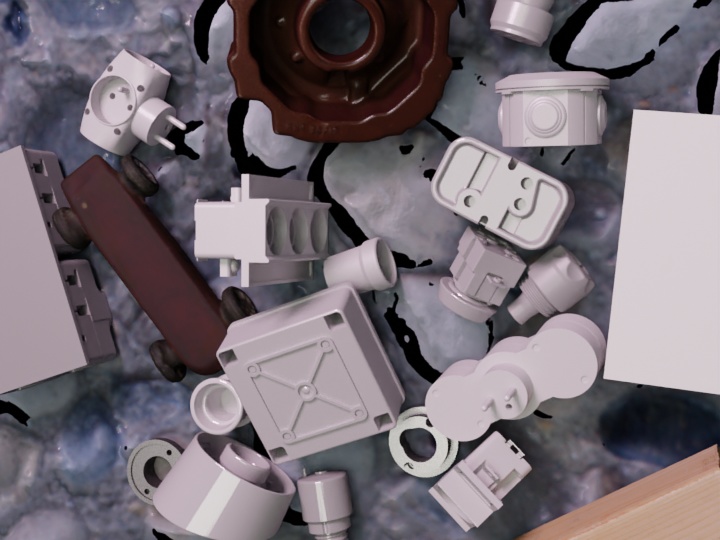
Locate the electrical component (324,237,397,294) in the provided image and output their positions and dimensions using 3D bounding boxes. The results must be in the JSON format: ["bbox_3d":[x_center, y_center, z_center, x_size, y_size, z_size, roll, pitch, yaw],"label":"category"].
[{"bbox_3d":[0.000,0.000,0.835,0.046,0.040,0.040,-17,87,21],"label":"electrical component"}]

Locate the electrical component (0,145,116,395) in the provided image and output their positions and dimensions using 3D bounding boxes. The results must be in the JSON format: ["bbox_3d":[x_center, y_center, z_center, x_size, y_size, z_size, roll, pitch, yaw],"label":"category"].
[{"bbox_3d":[-0.286,0.002,0.909,0.105,0.060,0.186,-19,87,16],"label":"electrical component"}]

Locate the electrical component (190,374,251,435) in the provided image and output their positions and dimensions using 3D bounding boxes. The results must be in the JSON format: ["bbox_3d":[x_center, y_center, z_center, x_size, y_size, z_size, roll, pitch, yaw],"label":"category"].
[{"bbox_3d":[-0.104,0.105,0.861,0.045,0.055,0.045,1,92,17],"label":"electrical component"}]

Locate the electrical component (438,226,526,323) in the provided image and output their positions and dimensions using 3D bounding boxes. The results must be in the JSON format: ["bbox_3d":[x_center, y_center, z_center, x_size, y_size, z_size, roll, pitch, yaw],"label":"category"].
[{"bbox_3d":[0.089,0.005,0.801,0.048,0.066,0.055,21,109,-20],"label":"electrical component"}]

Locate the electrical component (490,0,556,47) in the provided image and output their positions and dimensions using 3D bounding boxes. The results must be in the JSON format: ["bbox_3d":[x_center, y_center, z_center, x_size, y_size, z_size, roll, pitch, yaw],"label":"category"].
[{"bbox_3d":[0.124,-0.197,0.788,0.045,0.045,0.055,21,98,15],"label":"electrical component"}]

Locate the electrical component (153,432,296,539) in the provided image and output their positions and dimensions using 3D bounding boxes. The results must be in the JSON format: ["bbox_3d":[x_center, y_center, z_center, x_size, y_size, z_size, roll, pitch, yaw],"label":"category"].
[{"bbox_3d":[-0.103,0.172,0.842,0.099,0.099,0.064,31,94,13],"label":"electrical component"}]

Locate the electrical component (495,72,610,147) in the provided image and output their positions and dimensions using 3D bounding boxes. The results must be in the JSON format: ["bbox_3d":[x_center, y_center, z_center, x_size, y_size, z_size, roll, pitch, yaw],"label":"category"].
[{"bbox_3d":[0.138,-0.114,0.769,0.080,0.080,0.051,0,98,17],"label":"electrical component"}]

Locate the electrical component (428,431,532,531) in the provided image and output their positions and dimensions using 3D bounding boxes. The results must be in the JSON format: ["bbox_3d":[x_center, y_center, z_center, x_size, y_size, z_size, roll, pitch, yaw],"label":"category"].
[{"bbox_3d":[0.090,0.155,0.797,0.064,0.081,0.042,-42,81,-15],"label":"electrical component"}]

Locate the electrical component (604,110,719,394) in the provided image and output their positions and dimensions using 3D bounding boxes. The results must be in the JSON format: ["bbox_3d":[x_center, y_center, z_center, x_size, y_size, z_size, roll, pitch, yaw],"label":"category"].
[{"bbox_3d":[0.236,-0.012,0.753,0.105,0.060,0.186,7,94,16],"label":"electrical component"}]

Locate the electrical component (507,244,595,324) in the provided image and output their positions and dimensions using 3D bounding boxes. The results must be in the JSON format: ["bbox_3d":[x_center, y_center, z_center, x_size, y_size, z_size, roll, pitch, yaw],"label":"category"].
[{"bbox_3d":[0.137,0.015,0.792,0.062,0.043,0.043,-41,81,15],"label":"electrical component"}]

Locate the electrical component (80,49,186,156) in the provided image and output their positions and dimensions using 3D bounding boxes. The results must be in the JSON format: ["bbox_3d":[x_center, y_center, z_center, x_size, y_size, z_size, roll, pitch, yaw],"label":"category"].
[{"bbox_3d":[-0.178,-0.128,0.880,0.079,0.044,0.077,33,101,12],"label":"electrical component"}]

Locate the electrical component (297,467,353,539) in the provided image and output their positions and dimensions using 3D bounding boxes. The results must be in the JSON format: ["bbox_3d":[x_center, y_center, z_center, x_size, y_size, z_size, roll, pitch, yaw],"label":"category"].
[{"bbox_3d":[-0.025,0.193,0.849,0.040,0.040,0.078,-9,90,17],"label":"electrical component"}]

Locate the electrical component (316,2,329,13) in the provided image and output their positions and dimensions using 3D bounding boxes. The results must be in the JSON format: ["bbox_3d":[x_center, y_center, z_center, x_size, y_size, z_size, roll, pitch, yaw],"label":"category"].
[{"bbox_3d":[-0.049,-0.225,0.832,0.045,0.055,0.045,1,92,16],"label":"electrical component"}]

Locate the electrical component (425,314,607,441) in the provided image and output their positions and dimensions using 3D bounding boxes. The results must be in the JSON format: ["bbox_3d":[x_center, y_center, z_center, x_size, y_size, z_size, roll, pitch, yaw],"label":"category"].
[{"bbox_3d":[0.107,0.083,0.774,0.138,0.074,0.052,-28,92,27],"label":"electrical component"}]

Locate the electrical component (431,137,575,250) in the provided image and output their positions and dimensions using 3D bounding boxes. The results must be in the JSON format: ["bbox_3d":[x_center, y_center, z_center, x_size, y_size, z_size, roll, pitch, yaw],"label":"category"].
[{"bbox_3d":[0.106,-0.056,0.790,0.095,0.059,0.053,29,100,14],"label":"electrical component"}]

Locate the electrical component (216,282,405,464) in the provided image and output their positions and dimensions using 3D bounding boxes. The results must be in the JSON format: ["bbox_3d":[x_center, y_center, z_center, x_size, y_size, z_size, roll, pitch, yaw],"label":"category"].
[{"bbox_3d":[-0.036,0.079,0.822,0.109,0.056,0.108,-20,108,16],"label":"electrical component"}]

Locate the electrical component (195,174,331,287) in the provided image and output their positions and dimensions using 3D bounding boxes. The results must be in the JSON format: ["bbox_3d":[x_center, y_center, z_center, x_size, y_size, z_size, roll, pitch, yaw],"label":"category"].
[{"bbox_3d":[-0.073,-0.030,0.812,0.063,0.121,0.078,1,92,19],"label":"electrical component"}]
